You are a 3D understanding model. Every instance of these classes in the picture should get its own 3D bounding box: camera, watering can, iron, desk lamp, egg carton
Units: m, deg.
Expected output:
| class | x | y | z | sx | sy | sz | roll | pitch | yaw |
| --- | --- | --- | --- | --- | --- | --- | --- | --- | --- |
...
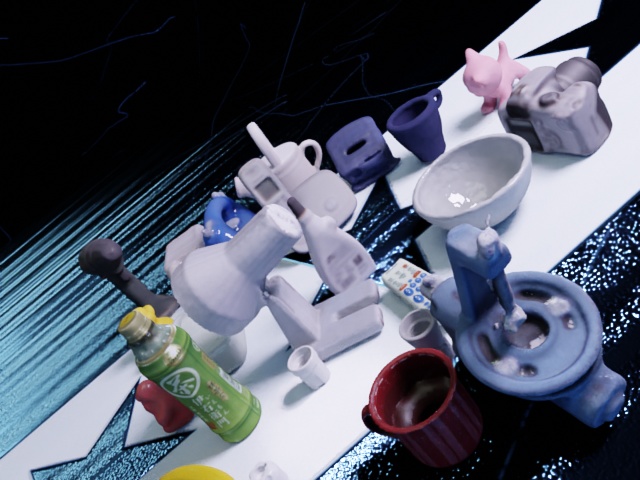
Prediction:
| class | x | y | z | sx | sy | sz | roll | pitch | yaw |
| --- | --- | --- | --- | --- | --- | --- | --- | --- | --- |
| camera | 0.338 | -0.200 | 0.799 | 0.137 | 0.101 | 0.142 | -45 | 30 | -11 |
| watering can | -0.082 | -0.135 | 1.085 | 0.173 | 0.194 | 0.100 | -46 | 30 | -13 |
| iron | -0.170 | -0.024 | 1.082 | 0.118 | 0.142 | 0.258 | -32 | 30 | 11 |
| desk lamp | -0.056 | 0.063 | 0.755 | 0.203 | 0.214 | 0.118 | -30 | 30 | 15 |
| egg carton | -0.266 | 0.033 | 1.183 | 0.107 | 0.070 | 0.150 | -35 | 29 | 6 |

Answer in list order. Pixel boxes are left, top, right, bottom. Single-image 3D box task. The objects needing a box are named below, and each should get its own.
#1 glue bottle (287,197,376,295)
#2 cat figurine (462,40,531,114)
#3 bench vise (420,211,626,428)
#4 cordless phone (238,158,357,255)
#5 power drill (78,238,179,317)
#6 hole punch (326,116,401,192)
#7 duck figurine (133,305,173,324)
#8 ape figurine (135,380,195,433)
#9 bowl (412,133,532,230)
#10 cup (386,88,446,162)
| class | x | y | z | sx | sy | sz | roll | pitch | yaw |
| --- | --- | --- | --- | --- | --- | --- | --- | --- | --- |
| glue bottle | 0.007 | 0.003 | 0.810 | 0.078 | 0.173 | 0.037 | -42 | 29 | -6 |
| cat figurine | 0.285 | -0.277 | 0.952 | 0.067 | 0.118 | 0.128 | 8 | 53 | 52 |
| bench vise | 0.145 | 0.066 | 0.517 | 0.206 | 0.220 | 0.122 | 1 | 48 | 49 |
| cordless phone | -0.038 | -0.082 | 0.969 | 0.148 | 0.185 | 0.094 | -43 | 29 | -8 |
| power drill | -0.372 | 0.075 | 1.101 | 0.228 | 0.209 | 0.076 | 3 | 49 | 50 |
| hole punch | 0.076 | -0.160 | 1.049 | 0.108 | 0.091 | 0.101 | -32 | 30 | 11 |
| duck figurine | -0.309 | 0.162 | 1.033 | 0.077 | 0.086 | 0.104 | -30 | 30 | 15 |
| ape figurine | -0.230 | 0.235 | 0.833 | 0.076 | 0.092 | 0.077 | -33 | 29 | 9 |
| bowl | 0.214 | -0.065 | 0.775 | 0.167 | 0.075 | 0.167 | -28 | 31 | 19 |
| cup | 0.180 | -0.189 | 0.968 | 0.118 | 0.095 | 0.091 | -47 | 30 | -15 |
